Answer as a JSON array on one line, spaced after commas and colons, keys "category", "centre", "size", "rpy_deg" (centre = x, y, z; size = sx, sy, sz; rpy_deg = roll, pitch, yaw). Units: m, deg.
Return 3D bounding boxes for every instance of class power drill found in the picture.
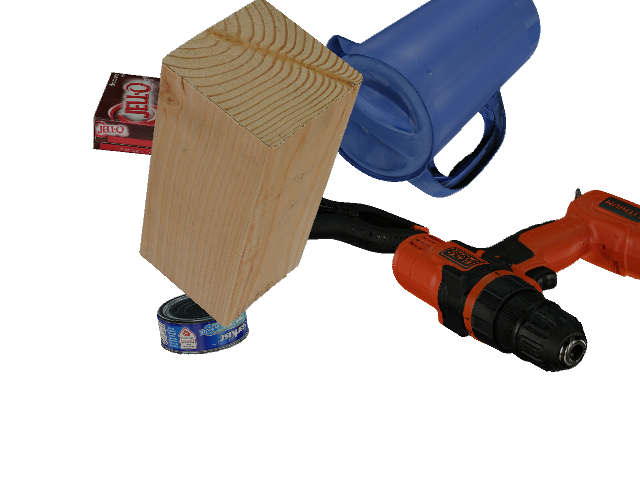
[{"category": "power drill", "centre": [0.171, 0.023, 0.768], "size": [0.187, 0.057, 0.185], "rpy_deg": [-15, 28, -27]}]

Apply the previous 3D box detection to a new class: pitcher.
[{"category": "pitcher", "centre": [0.122, -0.162, 1.055], "size": [0.145, 0.149, 0.242], "rpy_deg": [23, 46, 30]}]

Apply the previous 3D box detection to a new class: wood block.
[{"category": "wood block", "centre": [-0.054, -0.045, 0.717], "size": [0.090, 0.091, 0.206], "rpy_deg": [-40, -17, -33]}]

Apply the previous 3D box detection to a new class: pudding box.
[{"category": "pudding box", "centre": [-0.168, -0.122, 1.036], "size": [0.090, 0.039, 0.113], "rpy_deg": [7, 29, -5]}]

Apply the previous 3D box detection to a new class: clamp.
[{"category": "clamp", "centre": [0.021, -0.018, 1.192], "size": [0.210, 0.036, 0.164], "rpy_deg": [15, 21, -7]}]

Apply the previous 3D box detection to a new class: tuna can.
[{"category": "tuna can", "centre": [-0.113, 0.077, 1.026], "size": [0.086, 0.034, 0.086], "rpy_deg": [-6, 17, 2]}]
